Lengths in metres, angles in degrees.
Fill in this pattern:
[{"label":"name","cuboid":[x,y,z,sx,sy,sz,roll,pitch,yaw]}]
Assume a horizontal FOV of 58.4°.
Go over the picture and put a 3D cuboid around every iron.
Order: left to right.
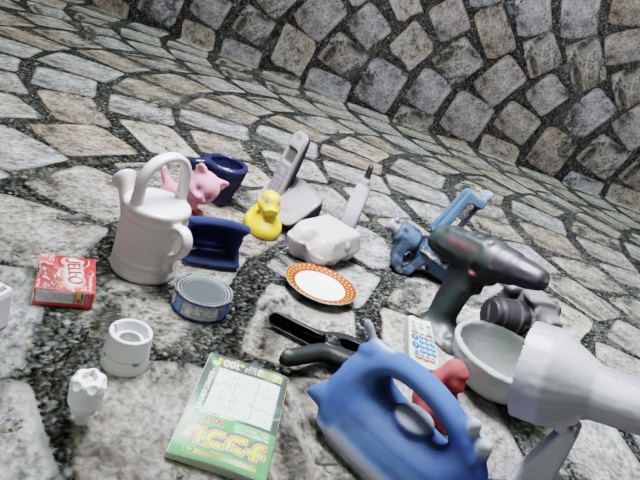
[{"label":"iron","cuboid":[0.112,0.212,0.654,0.257,0.141,0.119,36,27,31]}]

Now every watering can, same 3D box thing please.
[{"label":"watering can","cuboid":[-0.248,-0.043,0.846,0.172,0.194,0.101,24,23,8]}]

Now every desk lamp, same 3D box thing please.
[{"label":"desk lamp","cuboid":[0.304,0.229,0.684,0.202,0.213,0.118,32,26,25]}]

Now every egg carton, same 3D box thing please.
[{"label":"egg carton","cuboid":[0.010,0.004,1.114,0.107,0.069,0.151,32,26,25]}]

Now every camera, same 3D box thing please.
[{"label":"camera","cuboid":[0.375,0.133,1.095,0.137,0.101,0.143,12,25,-19]}]

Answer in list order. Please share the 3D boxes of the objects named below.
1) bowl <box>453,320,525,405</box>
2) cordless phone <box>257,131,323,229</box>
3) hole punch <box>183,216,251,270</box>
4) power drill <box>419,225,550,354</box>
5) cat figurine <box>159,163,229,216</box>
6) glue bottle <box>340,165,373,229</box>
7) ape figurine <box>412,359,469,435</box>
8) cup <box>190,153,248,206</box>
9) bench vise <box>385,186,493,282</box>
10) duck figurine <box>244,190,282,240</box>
[{"label":"bowl","cuboid":[0.275,0.203,0.893,0.167,0.075,0.167,17,23,-8]},{"label":"cordless phone","cuboid":[-0.048,-0.125,1.200,0.094,0.185,0.147,-4,33,-44]},{"label":"hole punch","cuboid":[-0.182,-0.013,0.966,0.109,0.091,0.101,10,26,-24]},{"label":"power drill","cuboid":[0.254,0.084,0.965,0.076,0.208,0.228,1,30,-38]},{"label":"cat figurine","cuboid":[-0.241,-0.097,1.065,0.128,0.118,0.067,20,23,-1]},{"label":"glue bottle","cuboid":[0.080,-0.081,1.227,0.037,0.173,0.078,23,23,5]},{"label":"ape figurine","cuboid":[0.172,0.204,0.783,0.078,0.092,0.076,-6,35,-46]},{"label":"cup","cuboid":[-0.213,-0.120,1.169,0.118,0.095,0.091,6,27,-31]},{"label":"bench vise","cuboid":[0.247,-0.015,1.161,0.208,0.220,0.121,10,25,-23]},{"label":"duck figurine","cuboid":[-0.105,-0.059,1.136,0.078,0.086,0.104,11,25,-21]}]
